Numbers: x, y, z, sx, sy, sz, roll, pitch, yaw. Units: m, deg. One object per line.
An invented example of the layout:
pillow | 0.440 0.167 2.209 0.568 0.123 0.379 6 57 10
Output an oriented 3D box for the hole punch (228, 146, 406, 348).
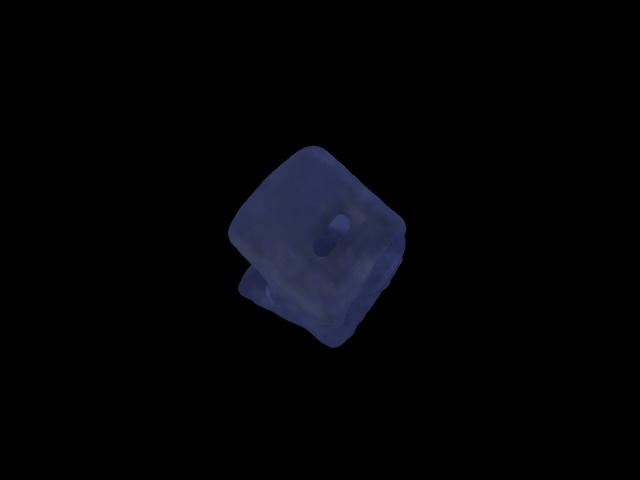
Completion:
hole punch | 0.004 0.001 0.400 0.101 0.091 0.109 27 57 20
